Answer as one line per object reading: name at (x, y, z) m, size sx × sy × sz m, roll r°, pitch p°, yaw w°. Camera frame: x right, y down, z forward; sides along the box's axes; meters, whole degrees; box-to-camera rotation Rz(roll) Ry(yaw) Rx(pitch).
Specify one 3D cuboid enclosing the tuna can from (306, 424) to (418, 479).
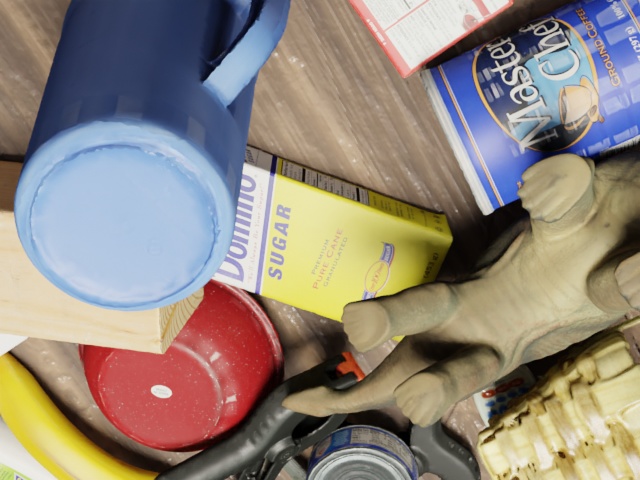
tuna can at (0.031, 0.185, 0.807) m, size 0.086 × 0.033 × 0.086 m, roll 2°, pitch 110°, yaw 5°

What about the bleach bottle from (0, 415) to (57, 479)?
bleach bottle at (-0.268, 0.179, 0.829) m, size 0.250 × 0.068 × 0.103 m, roll 33°, pitch 113°, yaw -17°

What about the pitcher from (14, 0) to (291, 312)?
pitcher at (-0.092, -0.074, 0.612) m, size 0.145 × 0.243 × 0.149 m, roll 4°, pitch 121°, yaw -6°

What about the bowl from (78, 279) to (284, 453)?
bowl at (-0.109, 0.099, 0.781) m, size 0.162 × 0.055 × 0.162 m, roll 4°, pitch 114°, yaw 9°

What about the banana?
banana at (-0.181, 0.160, 0.817) m, size 0.197 × 0.069 × 0.037 m, roll 37°, pitch 117°, yaw -17°

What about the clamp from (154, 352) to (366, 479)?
clamp at (-0.042, 0.144, 0.769) m, size 0.172 × 0.120 × 0.039 m, roll -49°, pitch 62°, yaw 16°

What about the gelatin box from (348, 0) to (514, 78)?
gelatin box at (0.069, -0.161, 0.691) m, size 0.089 × 0.030 × 0.073 m, roll -33°, pitch 109°, yaw 14°

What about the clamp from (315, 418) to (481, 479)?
clamp at (0.056, 0.169, 0.839) m, size 0.165 × 0.036 × 0.210 m, roll -19°, pitch 113°, yaw 13°

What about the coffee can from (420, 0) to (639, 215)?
coffee can at (0.148, -0.091, 0.683) m, size 0.140 × 0.103 × 0.103 m, roll -25°, pitch 113°, yaw 10°

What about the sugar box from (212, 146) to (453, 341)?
sugar box at (-0.005, 0.001, 0.756) m, size 0.176 × 0.048 × 0.093 m, roll 17°, pitch 112°, yaw -10°

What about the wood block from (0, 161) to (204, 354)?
wood block at (-0.189, 0.006, 0.709) m, size 0.206 × 0.090 × 0.090 m, roll 6°, pitch 113°, yaw 10°

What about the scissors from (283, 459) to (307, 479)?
scissors at (0.031, 0.224, 0.851) m, size 0.096 × 0.016 × 0.201 m, roll -6°, pitch 126°, yaw 33°
